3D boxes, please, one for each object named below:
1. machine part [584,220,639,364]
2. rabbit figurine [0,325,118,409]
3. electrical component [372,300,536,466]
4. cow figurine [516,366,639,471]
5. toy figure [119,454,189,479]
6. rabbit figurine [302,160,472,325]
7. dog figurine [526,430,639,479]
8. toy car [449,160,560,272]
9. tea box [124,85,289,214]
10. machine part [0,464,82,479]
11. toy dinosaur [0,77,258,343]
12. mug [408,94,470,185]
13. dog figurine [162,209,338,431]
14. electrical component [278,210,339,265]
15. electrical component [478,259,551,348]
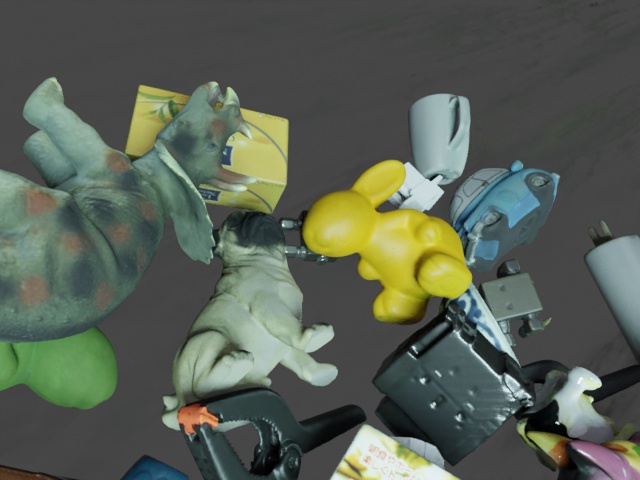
[{"bbox_3d":[0.425,0.082,0.712,0.079,0.079,0.243,-5,63,-24],"label":"machine part"},{"bbox_3d":[-0.253,0.088,0.433,0.170,0.121,0.159,15,48,-35],"label":"rabbit figurine"},{"bbox_3d":[0.120,0.145,0.524,0.115,0.134,0.058,45,21,9],"label":"electrical component"},{"bbox_3d":[0.281,0.219,0.547,0.098,0.068,0.167,-41,87,-20],"label":"cow figurine"},{"bbox_3d":[-0.153,0.241,0.397,0.057,0.064,0.154,52,52,-35],"label":"toy figure"},{"bbox_3d":[0.065,-0.009,0.582,0.173,0.122,0.162,18,59,-18],"label":"rabbit figurine"},{"bbox_3d":[0.304,0.189,0.472,0.219,0.108,0.191,21,77,-3],"label":"dog figurine"},{"bbox_3d":[0.223,-0.038,0.696,0.162,0.109,0.103,-32,54,-22],"label":"toy car"},{"bbox_3d":[-0.125,-0.098,0.599,0.169,0.068,0.098,9,58,-19],"label":"tea box"},{"bbox_3d":[-0.227,0.240,0.318,0.201,0.087,0.201,8,61,6],"label":"machine part"},{"bbox_3d":[-0.188,-0.003,0.400,0.192,0.131,0.405,40,38,-9],"label":"toy dinosaur"},{"bbox_3d":[0.169,-0.134,0.722,0.081,0.109,0.107,9,72,-23],"label":"mug"},{"bbox_3d":[-0.089,0.066,0.516,0.172,0.121,0.191,-17,50,-23],"label":"dog figurine"},{"bbox_3d":[-0.001,-0.002,0.621,0.094,0.021,0.063,3,61,-22],"label":"electrical component"},{"bbox_3d":[0.240,0.077,0.664,0.078,0.045,0.102,-20,65,0],"label":"electrical component"}]
